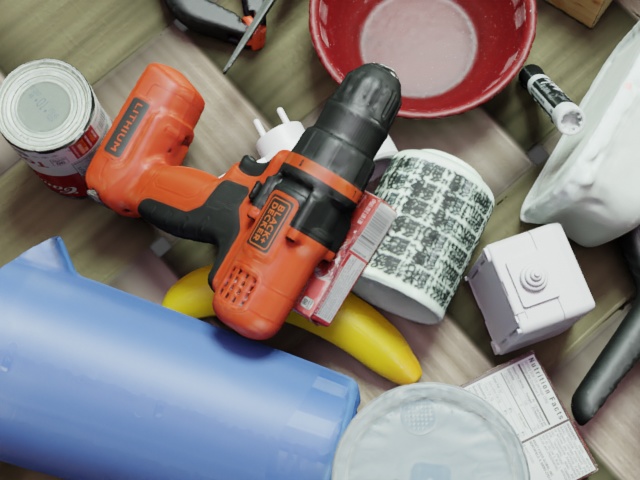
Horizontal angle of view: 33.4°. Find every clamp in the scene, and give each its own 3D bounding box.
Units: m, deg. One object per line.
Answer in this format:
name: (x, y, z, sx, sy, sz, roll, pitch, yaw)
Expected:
clamp: (0.241, 0.035, 0.724, 0.164, 0.036, 0.210, -1, 74, -8)
clamp: (-0.105, -0.210, 0.805, 0.120, 0.039, 0.171, -29, 76, -4)

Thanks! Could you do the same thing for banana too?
banana: (-0.024, 0.052, 0.738, 0.198, 0.037, 0.070, 8, 104, 7)

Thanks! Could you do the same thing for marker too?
marker: (0.158, -0.099, 0.734, 0.020, 0.121, 0.020, -1, 113, -3)

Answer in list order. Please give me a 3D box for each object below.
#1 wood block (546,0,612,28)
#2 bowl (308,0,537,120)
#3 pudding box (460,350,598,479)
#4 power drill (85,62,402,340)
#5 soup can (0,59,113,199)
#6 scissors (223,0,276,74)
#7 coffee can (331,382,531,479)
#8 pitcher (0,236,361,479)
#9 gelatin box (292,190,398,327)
wood block: (0.144, -0.260, 0.783, 0.206, 0.090, 0.090, 35, 78, 11)
bowl: (0.073, -0.154, 0.775, 0.162, 0.055, 0.162, -1, 75, 2)
pudding box: (0.112, 0.137, 0.706, 0.113, 0.039, 0.090, -25, 76, -6)
power drill: (-0.053, -0.051, 0.684, 0.188, 0.057, 0.184, 28, 86, 37)
soup can: (-0.178, -0.075, 0.740, 0.068, 0.102, 0.068, 0, 76, 2)
scissors: (-0.006, -0.206, 0.766, 0.016, 0.096, 0.201, 40, 53, -30)
coffee can: (0.064, 0.140, 0.614, 0.103, 0.140, 0.103, -2, 77, 6)
pitcher: (-0.106, 0.116, 0.681, 0.243, 0.149, 0.145, 18, 43, 3)
gelatin box: (-0.005, 0.001, 0.687, 0.073, 0.030, 0.089, 31, 88, 35)
